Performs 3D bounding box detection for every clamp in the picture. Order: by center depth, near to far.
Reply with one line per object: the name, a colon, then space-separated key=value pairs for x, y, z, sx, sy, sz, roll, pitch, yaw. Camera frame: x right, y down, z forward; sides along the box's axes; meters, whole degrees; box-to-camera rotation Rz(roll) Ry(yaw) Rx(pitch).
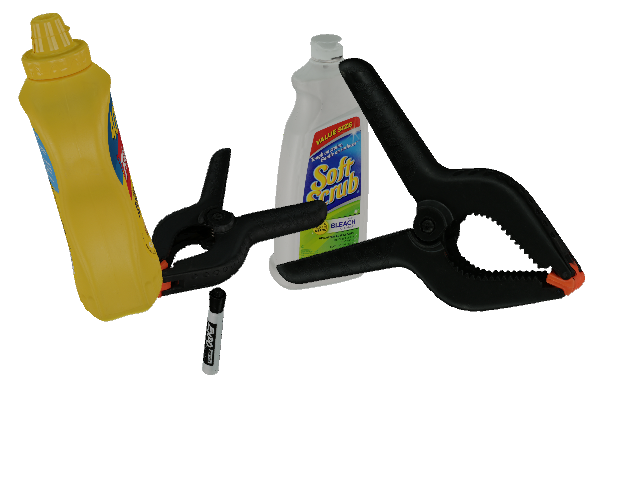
clamp: x=0.075 y=-0.022 z=0.703 sx=0.210 sy=0.165 sz=0.036 roll=18 pitch=17 yaw=25
clamp: x=-0.091 y=-0.017 z=0.902 sx=0.120 sy=0.039 sz=0.171 roll=33 pitch=48 yaw=30

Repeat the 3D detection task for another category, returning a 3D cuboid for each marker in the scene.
marker: x=-0.119 y=0.101 z=1.195 sx=0.020 sy=0.121 sz=0.020 roll=6 pitch=37 yaw=-5

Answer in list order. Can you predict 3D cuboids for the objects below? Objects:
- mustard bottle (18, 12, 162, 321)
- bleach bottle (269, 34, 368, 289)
mustard bottle: x=-0.150 y=-0.051 z=0.684 sx=0.058 sy=0.191 sz=0.096 roll=-14 pitch=27 yaw=-6
bleach bottle: x=-0.002 y=-0.078 z=1.064 sx=0.102 sy=0.251 sz=0.068 roll=-10 pitch=28 yaw=-18
